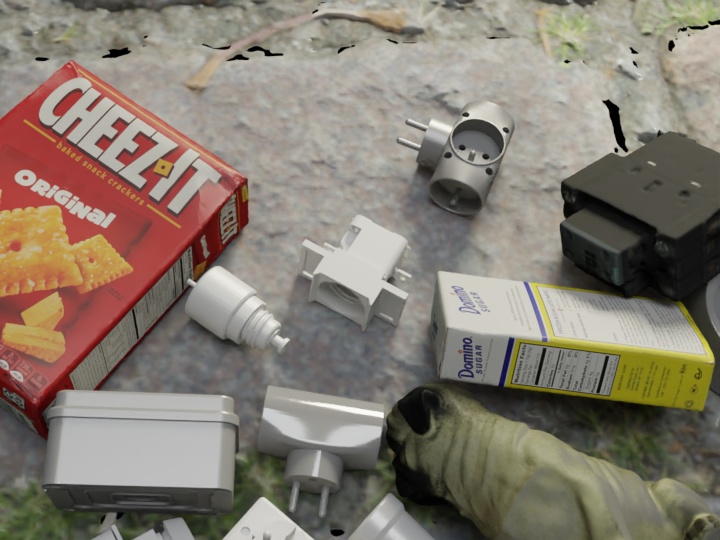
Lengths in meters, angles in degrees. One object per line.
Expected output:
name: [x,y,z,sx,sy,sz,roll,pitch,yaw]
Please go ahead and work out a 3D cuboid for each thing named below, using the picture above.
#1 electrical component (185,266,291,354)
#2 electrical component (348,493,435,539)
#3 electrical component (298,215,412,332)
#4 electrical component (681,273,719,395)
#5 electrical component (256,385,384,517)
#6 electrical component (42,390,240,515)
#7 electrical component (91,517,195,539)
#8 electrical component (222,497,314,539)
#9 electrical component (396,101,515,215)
electrical component: [-0.082,0.030,0.729,0.078,0.040,0.040,34,64,11]
electrical component: [0.022,0.169,0.671,0.046,0.040,0.040,41,66,8]
electrical component: [0.000,0.000,0.755,0.081,0.042,0.063,28,60,7]
electrical component: [0.285,0.035,0.759,0.108,0.060,0.108,3,62,-5]
electrical component: [-0.028,0.118,0.688,0.077,0.044,0.079,10,62,-2]
electrical component: [-0.132,0.113,0.660,0.113,0.078,0.057,3,65,-5]
electrical component: [-0.120,0.183,0.637,0.057,0.058,0.078,-27,68,-16]
electrical component: [-0.049,0.172,0.639,0.066,0.076,0.047,38,65,13]
electrical component: [0.068,-0.091,0.807,0.079,0.044,0.077,22,62,5]
